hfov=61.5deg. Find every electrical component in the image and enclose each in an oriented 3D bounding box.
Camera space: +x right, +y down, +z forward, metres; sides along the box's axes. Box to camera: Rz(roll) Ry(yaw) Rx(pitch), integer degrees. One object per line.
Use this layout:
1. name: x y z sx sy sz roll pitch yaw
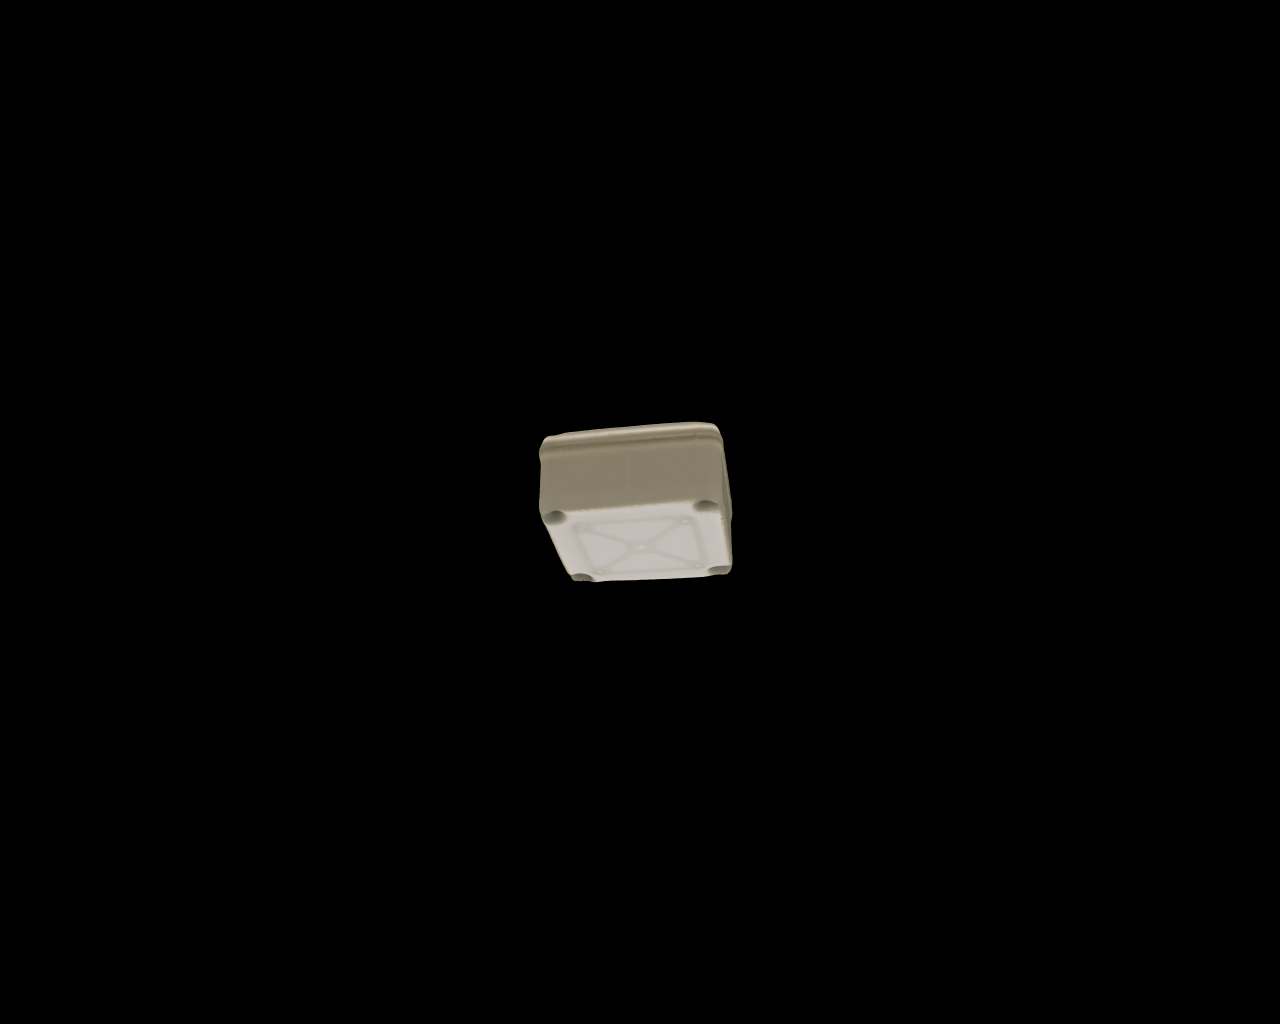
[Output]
1. electrical component: 0.001 -0.003 0.650 0.109 0.056 0.108 -4 -28 7
